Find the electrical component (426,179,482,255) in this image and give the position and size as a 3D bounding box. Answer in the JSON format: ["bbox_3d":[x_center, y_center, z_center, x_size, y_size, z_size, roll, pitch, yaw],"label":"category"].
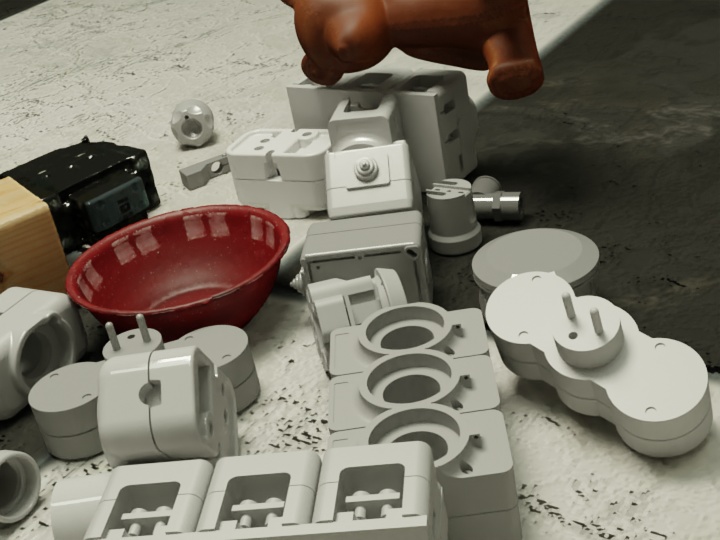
[{"bbox_3d":[0.069,-0.040,0.805,0.040,0.046,0.040,-9,29,5],"label":"electrical component"}]

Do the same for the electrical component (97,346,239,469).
[{"bbox_3d":[-0.108,0.081,0.598,0.059,0.095,0.053,-8,69,5],"label":"electrical component"}]

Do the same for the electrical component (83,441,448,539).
[{"bbox_3d":[-0.037,0.132,0.486,0.150,0.089,0.061,-6,29,9],"label":"electrical component"}]

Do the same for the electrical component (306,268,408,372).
[{"bbox_3d":[0.000,0.031,0.683,0.057,0.058,0.078,-13,-10,-7],"label":"electrical component"}]

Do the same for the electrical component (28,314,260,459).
[{"bbox_3d":[-0.136,0.061,0.666,0.138,0.073,0.052,-15,29,-8],"label":"electrical component"}]

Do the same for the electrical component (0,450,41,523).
[{"bbox_3d":[-0.215,0.123,0.620,0.046,0.040,0.040,0,30,32],"label":"electrical component"}]

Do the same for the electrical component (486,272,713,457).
[{"bbox_3d":[0.126,0.039,0.586,0.052,0.073,0.138,-44,48,-16],"label":"electrical component"}]

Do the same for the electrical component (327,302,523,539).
[{"bbox_3d":[0.031,0.083,0.580,0.089,0.061,0.150,-9,29,4],"label":"electrical component"}]

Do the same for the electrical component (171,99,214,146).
[{"bbox_3d":[-0.171,-0.154,1.102,0.043,0.043,0.062,-12,27,-1],"label":"electrical component"}]

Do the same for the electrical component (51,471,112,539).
[{"bbox_3d":[-0.118,0.127,0.573,0.081,0.043,0.043,-9,29,3],"label":"electrical component"}]

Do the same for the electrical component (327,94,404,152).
[{"bbox_3d":[0.008,-0.088,0.869,0.050,0.089,0.055,-3,29,14],"label":"electrical component"}]

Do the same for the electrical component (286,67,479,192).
[{"bbox_3d":[0.021,-0.125,0.931,0.150,0.089,0.062,10,35,33],"label":"electrical component"}]

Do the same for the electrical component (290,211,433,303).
[{"bbox_3d":[0.000,0.000,0.741,0.096,0.061,0.061,-6,29,9],"label":"electrical component"}]

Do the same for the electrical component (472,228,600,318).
[{"bbox_3d":[0.115,0.010,0.694,0.080,0.051,0.080,-9,29,5],"label":"electrical component"}]

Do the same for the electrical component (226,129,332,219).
[{"bbox_3d":[-0.059,-0.082,0.914,0.095,0.059,0.053,4,32,26],"label":"electrical component"}]

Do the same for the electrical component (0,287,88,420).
[{"bbox_3d":[-0.234,0.056,0.732,0.059,0.053,0.095,6,33,28],"label":"electrical component"}]

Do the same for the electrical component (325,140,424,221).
[{"bbox_3d":[0.011,-0.050,0.790,0.062,0.096,0.061,-7,70,8],"label":"electrical component"}]
